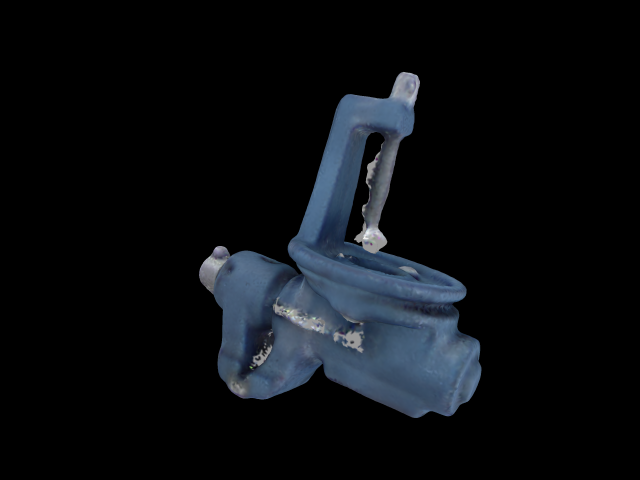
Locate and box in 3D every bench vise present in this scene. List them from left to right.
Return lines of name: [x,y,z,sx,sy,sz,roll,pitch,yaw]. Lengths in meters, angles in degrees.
bench vise: [0.001,0.001,0.388,0.207,0.220,0.122,0,0,11]
